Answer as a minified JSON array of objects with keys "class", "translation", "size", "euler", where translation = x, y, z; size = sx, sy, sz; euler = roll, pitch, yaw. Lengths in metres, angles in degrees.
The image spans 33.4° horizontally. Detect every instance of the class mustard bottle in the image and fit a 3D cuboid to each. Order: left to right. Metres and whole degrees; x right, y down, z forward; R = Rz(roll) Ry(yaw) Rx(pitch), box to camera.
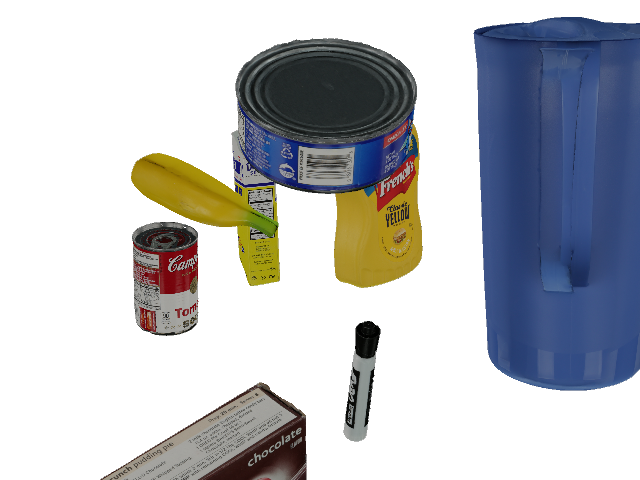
[{"class":"mustard bottle","translation":[0.052,-0.060,0.975],"size":[0.096,0.192,0.058],"euler":[-21,27,-40]}]

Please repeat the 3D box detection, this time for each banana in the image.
[{"class":"banana","translation":[-0.110,-0.038,0.828],"size":[0.069,0.037,0.198],"euler":[42,-10,-35]}]

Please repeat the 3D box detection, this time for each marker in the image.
[{"class":"marker","translation":[0.032,0.109,0.827],"size":[0.020,0.121,0.020],"euler":[3,39,-3]}]

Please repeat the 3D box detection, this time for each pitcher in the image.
[{"class":"pitcher","translation":[0.166,-0.024,0.713],"size":[0.149,0.243,0.145],"euler":[-10,18,-27]}]

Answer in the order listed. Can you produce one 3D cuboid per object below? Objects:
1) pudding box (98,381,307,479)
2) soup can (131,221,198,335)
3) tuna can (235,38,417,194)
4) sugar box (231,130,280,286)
[{"class":"pudding box","translation":[-0.058,0.132,0.505],"size":[0.113,0.090,0.039],"euler":[-30,46,-34]},{"class":"soup can","translation":[-0.162,0.040,1.120],"size":[0.068,0.102,0.068],"euler":[2,25,-1]},{"class":"tuna can","translation":[0.002,-0.060,0.512],"size":[0.086,0.034,0.086],"euler":[1,42,-1]},{"class":"sugar box","translation":[-0.081,-0.042,1.325],"size":[0.048,0.176,0.093],"euler":[-9,24,-10]}]
